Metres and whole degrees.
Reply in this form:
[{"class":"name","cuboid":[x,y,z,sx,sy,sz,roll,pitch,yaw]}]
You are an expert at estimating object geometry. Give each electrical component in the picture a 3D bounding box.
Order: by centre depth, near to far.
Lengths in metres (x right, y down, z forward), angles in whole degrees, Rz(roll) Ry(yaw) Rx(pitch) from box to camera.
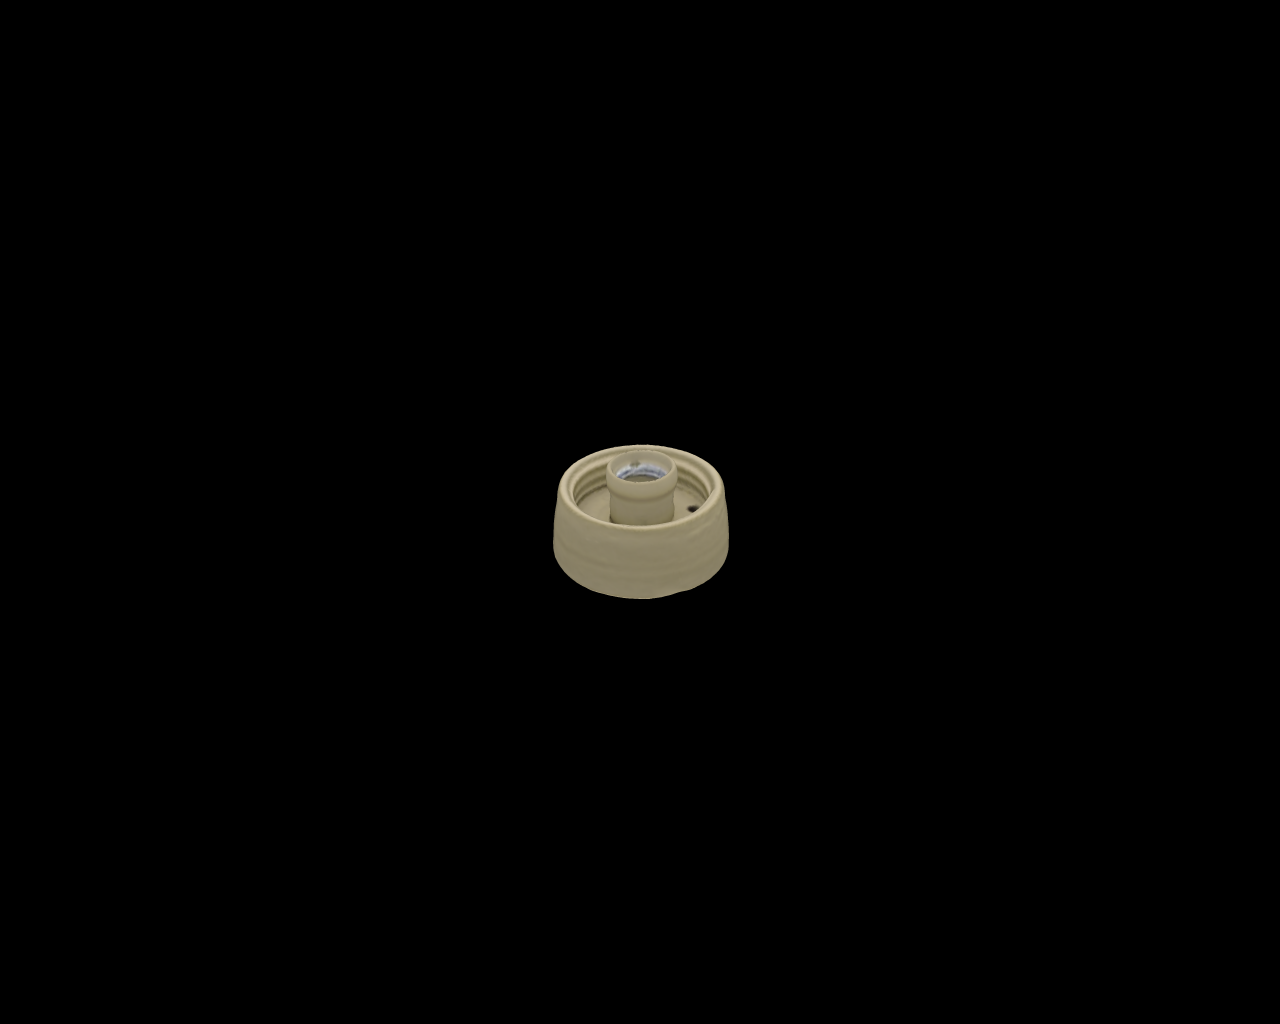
[{"class":"electrical component","cuboid":[0.001,-0.003,0.650,0.108,0.060,0.108,0,32,0]}]
